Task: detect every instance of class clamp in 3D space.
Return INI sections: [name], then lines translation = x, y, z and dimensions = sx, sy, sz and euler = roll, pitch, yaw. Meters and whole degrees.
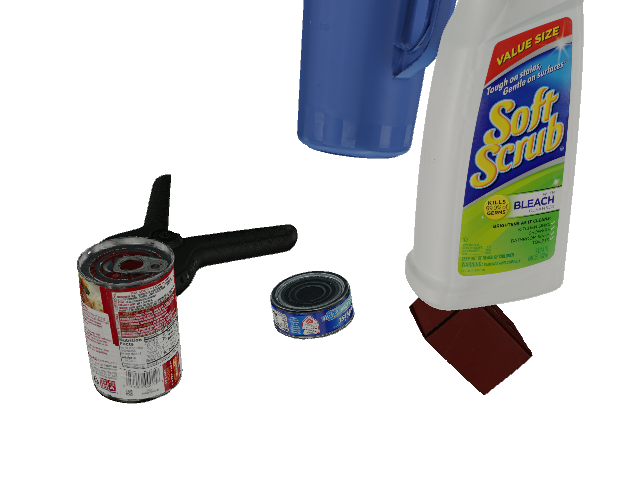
[clamp]
translation = -0.146, 0.004, 0.970
dimensions = 0.165, 0.036, 0.209
euler = 26, 39, 31

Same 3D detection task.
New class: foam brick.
[foam brick]
translation = 0.116, 0.070, 0.825
dimensions = 0.078, 0.051, 0.053
euler = 44, 11, -25

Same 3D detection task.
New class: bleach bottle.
[bleach bottle]
translation = 0.104, -0.085, 0.634
dimensions = 0.102, 0.251, 0.068
euler = -8, 28, -13

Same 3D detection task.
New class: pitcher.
[pitcher]
translation = 0.050, -0.199, 0.961
dimensions = 0.145, 0.243, 0.149
euler = 8, 14, 6

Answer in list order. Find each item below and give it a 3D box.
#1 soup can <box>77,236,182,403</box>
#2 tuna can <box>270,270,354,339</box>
[soup can]
translation = -0.136, 0.058, 0.770
dimensions = 0.068, 0.102, 0.068
euler = -1, 28, 0
[tuna can]
translation = -0.009, 0.066, 1.114
dimensions = 0.086, 0.034, 0.086
euler = -7, 27, 3
